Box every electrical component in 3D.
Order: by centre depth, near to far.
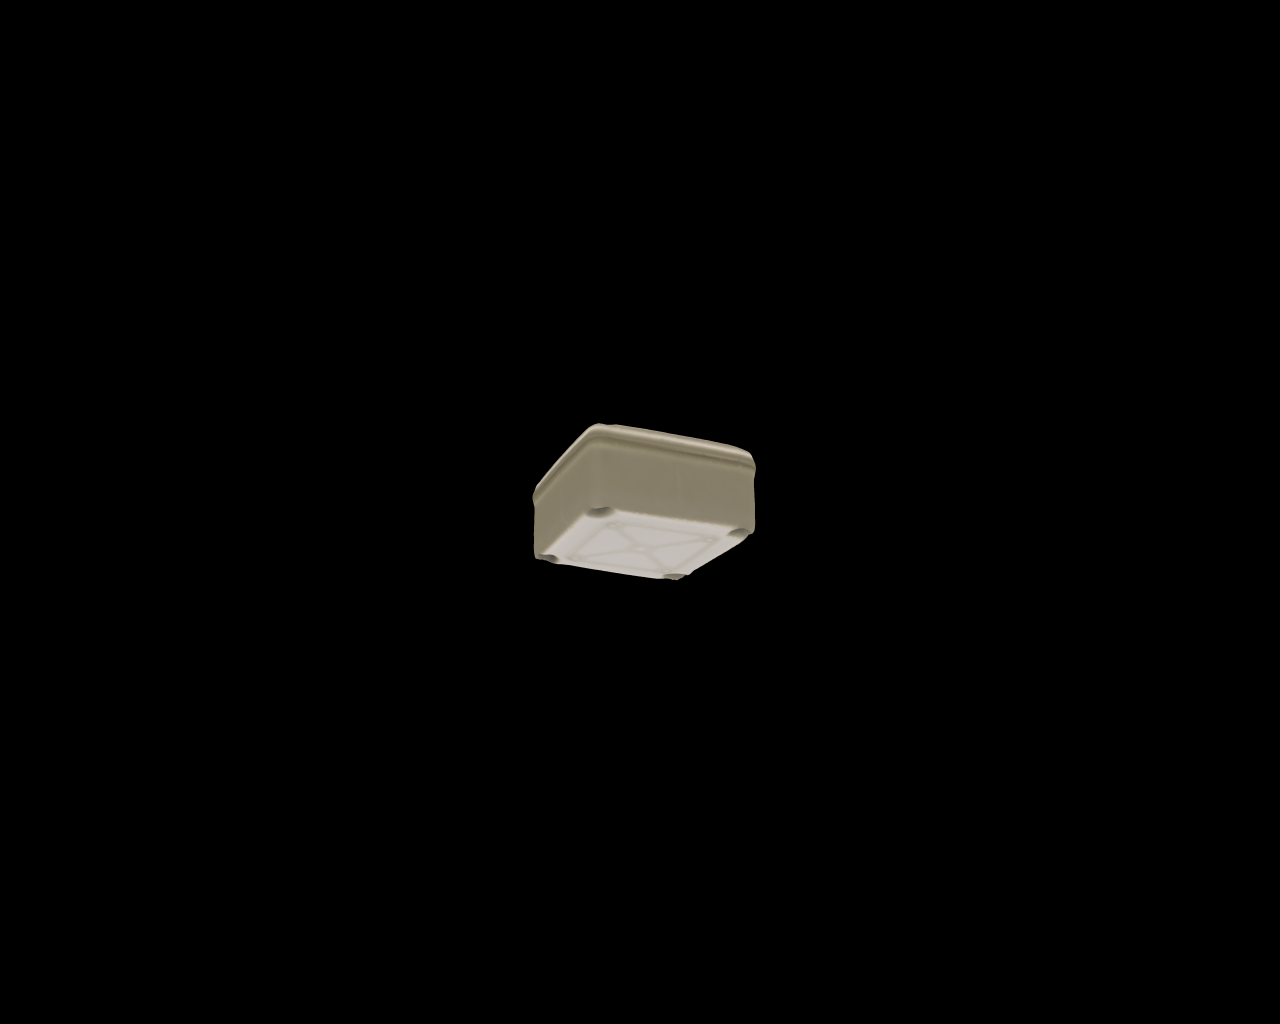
[{"bbox_3d":[0.001,-0.003,0.650,0.109,0.056,0.108,9,-23,-22],"label":"electrical component"}]
